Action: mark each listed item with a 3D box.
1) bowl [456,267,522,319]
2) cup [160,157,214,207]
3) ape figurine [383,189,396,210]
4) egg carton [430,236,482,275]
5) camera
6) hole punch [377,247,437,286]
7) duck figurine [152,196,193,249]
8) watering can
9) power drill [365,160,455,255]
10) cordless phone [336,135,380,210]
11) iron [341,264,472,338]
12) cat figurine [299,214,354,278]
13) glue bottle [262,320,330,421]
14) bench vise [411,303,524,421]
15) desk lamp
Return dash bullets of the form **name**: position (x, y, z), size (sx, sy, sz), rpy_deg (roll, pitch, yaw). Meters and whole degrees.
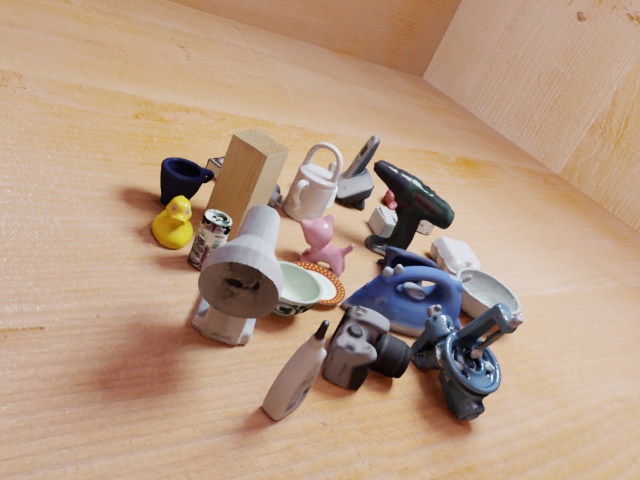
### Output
- **bowl**: position (0.377, 0.142, 1.335), size (0.168, 0.074, 0.167), rpy_deg (21, 28, -11)
- **cup**: position (-0.280, -0.110, 1.181), size (0.118, 0.095, 0.091), rpy_deg (-4, 40, -44)
- **ape figurine**: position (0.231, -0.140, 1.677), size (0.078, 0.092, 0.076), rpy_deg (17, 29, -17)
- **egg carton**: position (0.347, 0.054, 1.467), size (0.107, 0.069, 0.150), rpy_deg (14, 30, -22)
- **camera**: position (0.089, 0.186, 0.982), size (0.137, 0.101, 0.143), rpy_deg (26, 27, -1)
- **hole punch**: position (0.201, 0.051, 1.323), size (0.109, 0.091, 0.101), rpy_deg (19, 28, -14)
- **duck figurine**: position (-0.272, -0.045, 1.086), size (0.078, 0.086, 0.104), rpy_deg (15, 30, -21)
- **watering can**: position (-0.008, -0.145, 1.369), size (0.101, 0.194, 0.173), rpy_deg (24, 27, -4)
- **power drill**: position (0.195, -0.060, 1.381), size (0.229, 0.208, 0.075), rpy_deg (25, 27, -3)
- **cordless phone**: position (0.113, -0.191, 1.562), size (0.094, 0.185, 0.147), rpy_deg (17, 29, -18)
- **iron**: position (0.183, 0.105, 1.158), size (0.259, 0.141, 0.118), rpy_deg (13, 30, -24)
- **cat figurine**: position (0.011, 0.004, 1.210), size (0.127, 0.117, 0.067), rpy_deg (28, 27, 4)
- **glue bottle**: position (-0.023, 0.179, 0.818), size (0.037, 0.173, 0.078), rpy_deg (38, 30, 22)
- **bench vise**: position (0.252, 0.176, 1.010), size (0.122, 0.219, 0.206), rpy_deg (-5, 40, -45)
- **desk lamp**: position (-0.125, 0.060, 0.892), size (0.118, 0.213, 0.203), rpy_deg (21, 28, -9)
